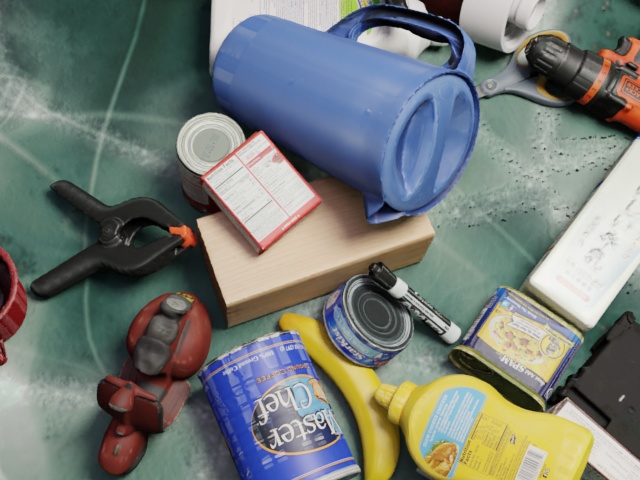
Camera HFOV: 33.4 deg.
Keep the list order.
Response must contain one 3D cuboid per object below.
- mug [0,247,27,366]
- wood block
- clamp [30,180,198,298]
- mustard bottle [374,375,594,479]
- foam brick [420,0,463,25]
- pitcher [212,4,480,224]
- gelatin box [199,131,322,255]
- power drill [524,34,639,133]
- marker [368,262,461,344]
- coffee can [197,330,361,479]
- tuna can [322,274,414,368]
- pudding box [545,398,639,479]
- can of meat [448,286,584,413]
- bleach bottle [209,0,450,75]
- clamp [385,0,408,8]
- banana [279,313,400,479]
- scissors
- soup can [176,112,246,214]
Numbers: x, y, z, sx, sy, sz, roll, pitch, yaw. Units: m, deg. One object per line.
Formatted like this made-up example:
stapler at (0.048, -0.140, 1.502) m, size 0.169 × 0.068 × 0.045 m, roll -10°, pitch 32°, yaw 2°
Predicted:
mug at (-0.316, 0.064, 0.996) m, size 0.093 × 0.081 × 0.117 m, roll -25°, pitch 74°, yaw -11°
wood block at (-0.007, 0.001, 1.029) m, size 0.206 × 0.090 × 0.091 m, roll -19°, pitch 73°, yaw -10°
clamp at (-0.201, -0.012, 1.031) m, size 0.172 × 0.039 × 0.120 m, roll -9°, pitch 74°, yaw 15°
mustard bottle at (0.134, 0.173, 0.938) m, size 0.192 × 0.058 × 0.096 m, roll 23°, pitch 89°, yaw 23°
foam brick at (0.144, -0.273, 1.135) m, size 0.051 × 0.078 × 0.053 m, roll 35°, pitch 73°, yaw 7°
pitcher at (0.021, -0.135, 0.981) m, size 0.243 × 0.145 × 0.149 m, roll 29°, pitch 47°, yaw 36°
gelatin box at (-0.055, -0.044, 0.972) m, size 0.073 × 0.030 × 0.089 m, roll -40°, pitch 87°, yaw -15°
power drill at (0.324, -0.216, 1.122) m, size 0.184 × 0.057 × 0.187 m, roll 29°, pitch 77°, yaw -7°
marker at (0.089, 0.059, 1.018) m, size 0.121 × 0.020 × 0.020 m, roll 40°, pitch 70°, yaw -26°
coffee can at (-0.038, 0.166, 0.965) m, size 0.102 × 0.103 × 0.140 m, roll -22°, pitch 74°, yaw -10°
tuna can at (0.047, 0.076, 1.013) m, size 0.086 × 0.034 × 0.086 m, roll 22°, pitch 46°, yaw -26°
pudding box at (0.248, 0.199, 0.975) m, size 0.113 × 0.090 × 0.039 m, roll 39°, pitch 75°, yaw 11°
can of meat at (0.189, 0.104, 1.022) m, size 0.102 × 0.057 × 0.084 m, roll 34°, pitch 71°, yaw 8°
bleach bottle at (0.011, -0.217, 1.118) m, size 0.250 × 0.068 × 0.102 m, roll 2°, pitch 72°, yaw -5°
clamp at (0.065, -0.305, 1.115) m, size 0.210 × 0.036 × 0.164 m, roll 23°, pitch 69°, yaw 35°
banana at (0.028, 0.149, 1.008) m, size 0.069 × 0.037 × 0.198 m, roll -20°, pitch 74°, yaw -11°
scissors at (0.197, -0.151, 1.129) m, size 0.201 × 0.016 × 0.096 m, roll -37°, pitch 77°, yaw -13°
soup can at (-0.105, -0.074, 1.042) m, size 0.068 × 0.102 × 0.068 m, roll 1°, pitch 71°, yaw -3°
